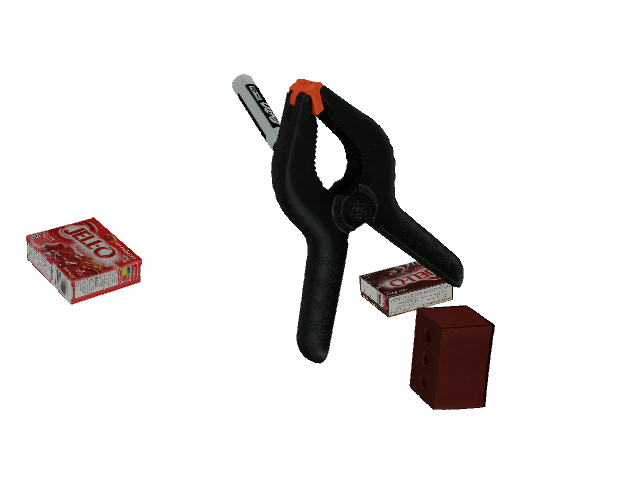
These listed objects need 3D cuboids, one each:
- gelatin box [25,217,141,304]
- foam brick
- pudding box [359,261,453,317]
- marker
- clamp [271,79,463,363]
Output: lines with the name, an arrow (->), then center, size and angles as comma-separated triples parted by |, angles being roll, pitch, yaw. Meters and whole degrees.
gelatin box -> -0.220, 0.016, 0.988 | 0.073, 0.030, 0.089 | -18, 40, -36
foam brick -> 0.113, 0.101, 0.924 | 0.051, 0.078, 0.053 | -3, 17, -20
pudding box -> 0.127, 0.070, 1.580 | 0.113, 0.039, 0.090 | -16, 23, -20
marker -> -0.044, -0.097, 0.878 | 0.020, 0.020, 0.121 | 0, 40, -30
clamp -> 0.010, -0.011, 0.652 | 0.120, 0.171, 0.039 | -37, 21, -20
